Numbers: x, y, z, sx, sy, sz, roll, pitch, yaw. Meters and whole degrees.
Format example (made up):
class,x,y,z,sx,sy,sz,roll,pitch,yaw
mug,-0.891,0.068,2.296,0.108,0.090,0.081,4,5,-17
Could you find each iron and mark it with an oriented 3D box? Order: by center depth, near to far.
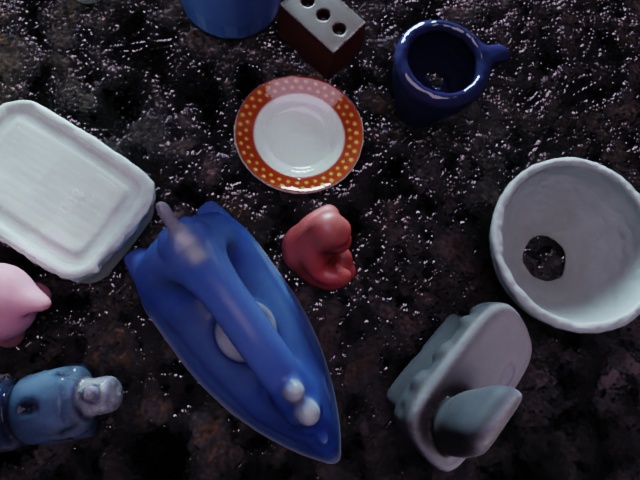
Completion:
class,x,y,z,sx,sy,sz,roll,pitch,yaw
iron,-0.055,0.079,0.465,0.119,0.141,0.258,-37,82,-14

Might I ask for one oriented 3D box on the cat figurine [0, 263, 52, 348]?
class,x,y,z,sx,sy,sz,roll,pitch,yaw
cat figurine,-0.275,0.041,0.461,0.128,0.117,0.067,32,74,2

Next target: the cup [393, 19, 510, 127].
class,x,y,z,sx,sy,sz,roll,pitch,yaw
cup,0.122,-0.158,0.573,0.118,0.095,0.091,-15,78,-10

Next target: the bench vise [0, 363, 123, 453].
class,x,y,z,sx,sy,sz,roll,pitch,yaw
bench vise,-0.257,0.114,0.391,0.207,0.219,0.121,-27,80,-13

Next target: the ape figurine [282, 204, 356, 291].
class,x,y,z,sx,sy,sz,roll,pitch,yaw
ape figurine,0.005,0.002,0.519,0.076,0.092,0.078,13,74,-3

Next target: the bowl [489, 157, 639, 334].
class,x,y,z,sx,sy,sz,roll,pitch,yaw
bowl,0.233,0.011,0.553,0.167,0.074,0.167,2,75,-6

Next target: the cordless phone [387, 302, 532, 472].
class,x,y,z,sx,sy,sz,roll,pitch,yaw
cordless phone,0.134,0.114,0.456,0.094,0.185,0.148,37,74,4
